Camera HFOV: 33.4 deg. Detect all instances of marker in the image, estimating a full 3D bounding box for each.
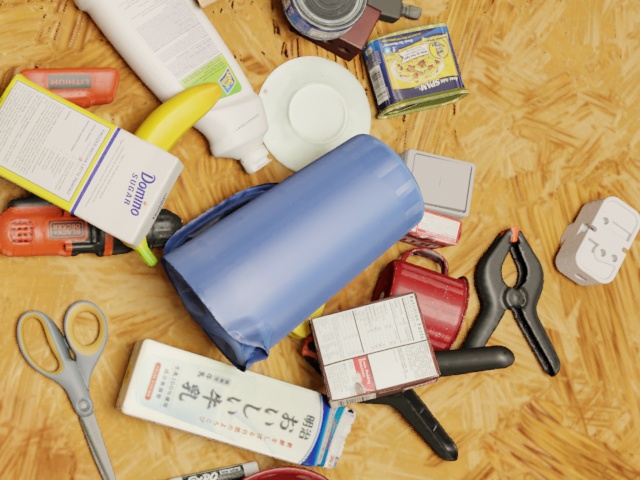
[{"bbox_3d":[-0.122,0.245,1.081,0.121,0.020,0.020,-8,86,-17],"label":"marker"}]

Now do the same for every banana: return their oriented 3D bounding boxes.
[{"bbox_3d":[-0.160,-0.075,1.042,0.069,0.037,0.198,24,78,-19],"label":"banana"}]

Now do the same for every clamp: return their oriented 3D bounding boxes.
[{"bbox_3d":[0.202,0.072,1.184,0.120,0.039,0.171,-4,81,-22],"label":"clamp"},{"bbox_3d":[0.087,0.136,1.107,0.210,0.165,0.036,26,34,-5],"label":"clamp"}]

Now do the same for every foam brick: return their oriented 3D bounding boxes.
[{"bbox_3d":[0.016,-0.237,1.155,0.078,0.053,0.051,26,78,-11],"label":"foam brick"}]

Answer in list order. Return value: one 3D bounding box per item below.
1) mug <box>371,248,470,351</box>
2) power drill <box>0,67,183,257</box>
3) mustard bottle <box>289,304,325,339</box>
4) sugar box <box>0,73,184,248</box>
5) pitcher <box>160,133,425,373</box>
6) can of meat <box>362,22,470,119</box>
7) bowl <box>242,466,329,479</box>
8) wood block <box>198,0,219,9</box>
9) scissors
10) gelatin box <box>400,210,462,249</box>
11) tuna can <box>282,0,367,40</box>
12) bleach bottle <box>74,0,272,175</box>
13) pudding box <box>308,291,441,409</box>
[{"bbox_3d":[0.105,0.059,1.135,0.081,0.093,0.117,19,62,-9],"label":"mug"},{"bbox_3d":[-0.232,-0.076,1.064,0.184,0.057,0.187,-3,84,-20],"label":"power drill"},{"bbox_3d":[-0.007,0.001,1.120,0.096,0.058,0.191,33,76,-3],"label":"mustard bottle"},{"bbox_3d":[-0.225,-0.073,0.993,0.176,0.048,0.093,29,85,2],"label":"sugar box"},{"bbox_3d":[-0.028,-0.001,1.030,0.242,0.145,0.149,-37,91,-15],"label":"pitcher"},{"bbox_3d":[0.103,-0.186,1.172,0.102,0.057,0.084,-15,87,-17],"label":"can of meat"},{"bbox_3d":[-0.043,0.304,1.075,0.162,0.055,0.162,0,89,-14],"label":"bowl"},{"bbox_3d":[-0.049,-0.324,1.085,0.206,0.090,0.091,-27,105,3],"label":"wood block"},{"bbox_3d":[-0.224,0.147,1.064,0.096,0.016,0.202,-36,95,-16],"label":"scissors"},{"bbox_3d":[0.098,-0.014,1.144,0.089,0.073,0.030,16,81,-15],"label":"gelatin box"},{"bbox_3d":[0.005,-0.253,1.106,0.086,0.034,0.086,2,84,-15],"label":"tuna can"},{"bbox_3d":[-0.139,-0.173,1.099,0.102,0.068,0.251,-37,97,-16],"label":"bleach bottle"},{"bbox_3d":[0.053,0.108,1.055,0.113,0.039,0.090,-14,73,-2],"label":"pudding box"}]
